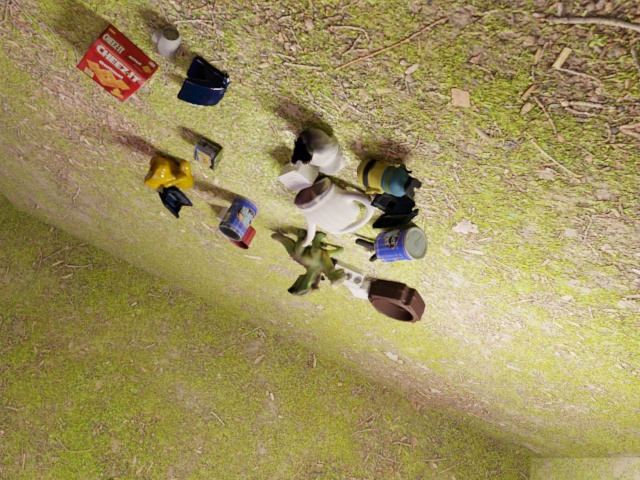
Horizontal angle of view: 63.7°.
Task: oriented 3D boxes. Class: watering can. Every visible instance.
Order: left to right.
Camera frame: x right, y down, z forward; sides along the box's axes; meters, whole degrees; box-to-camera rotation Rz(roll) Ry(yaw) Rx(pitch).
[{"bbox_3d":[0.005,-0.083,1.644,0.343,0.106,0.221,-25,127,37],"label":"watering can"}]

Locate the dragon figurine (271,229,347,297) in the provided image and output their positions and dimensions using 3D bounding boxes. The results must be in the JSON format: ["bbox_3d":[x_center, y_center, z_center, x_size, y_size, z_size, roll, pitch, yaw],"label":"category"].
[{"bbox_3d":[-0.059,0.094,1.942,0.410,0.247,0.120,5,152,35],"label":"dragon figurine"}]

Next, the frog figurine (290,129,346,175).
[{"bbox_3d":[0.009,-0.241,1.408,0.160,0.124,0.135,-1,162,-34],"label":"frog figurine"}]
